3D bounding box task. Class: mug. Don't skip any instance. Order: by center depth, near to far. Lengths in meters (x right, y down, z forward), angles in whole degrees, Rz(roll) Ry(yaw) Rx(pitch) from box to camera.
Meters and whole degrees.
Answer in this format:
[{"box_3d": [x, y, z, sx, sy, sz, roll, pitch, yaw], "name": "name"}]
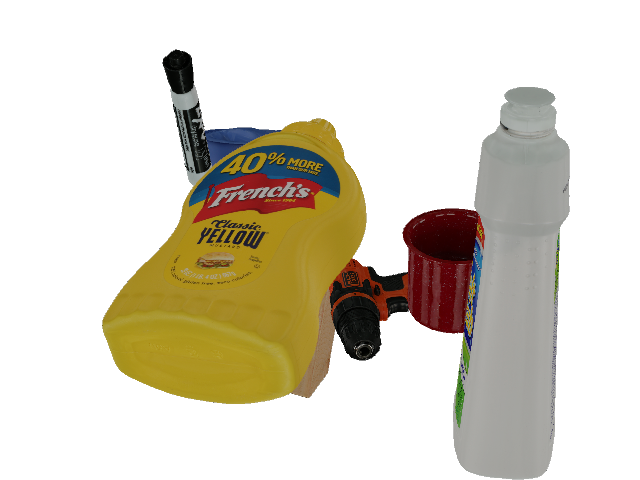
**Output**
[{"box_3d": [0.126, 0.034, 0.949, 0.093, 0.081, 0.117, -18, 36, -25], "name": "mug"}]

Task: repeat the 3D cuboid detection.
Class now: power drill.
[{"box_3d": [0.104, 0.070, 1.186, 0.187, 0.057, 0.184, -3, 28, -5], "name": "power drill"}]

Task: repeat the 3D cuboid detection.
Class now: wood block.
[{"box_3d": [-0.028, 0.092, 1.436, 0.090, 0.206, 0.090, 14, 20, 13], "name": "wood block"}]

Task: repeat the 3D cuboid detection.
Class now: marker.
[{"box_3d": [-0.089, -0.082, 0.726, 0.020, 0.020, 0.121, 0, -37, 4], "name": "marker"}]

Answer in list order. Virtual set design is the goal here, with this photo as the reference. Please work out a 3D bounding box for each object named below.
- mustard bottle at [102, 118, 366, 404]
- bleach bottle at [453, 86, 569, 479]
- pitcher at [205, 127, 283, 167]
[{"box_3d": [-0.028, -0.004, 0.550, 0.096, 0.058, 0.191, 3, 40, 21], "name": "mustard bottle"}, {"box_3d": [0.121, 0.024, 0.664, 0.068, 0.251, 0.102, 3, 30, 8], "name": "bleach bottle"}, {"box_3d": [-0.082, -0.010, 1.269, 0.145, 0.243, 0.148, 12, 18, 38], "name": "pitcher"}]
